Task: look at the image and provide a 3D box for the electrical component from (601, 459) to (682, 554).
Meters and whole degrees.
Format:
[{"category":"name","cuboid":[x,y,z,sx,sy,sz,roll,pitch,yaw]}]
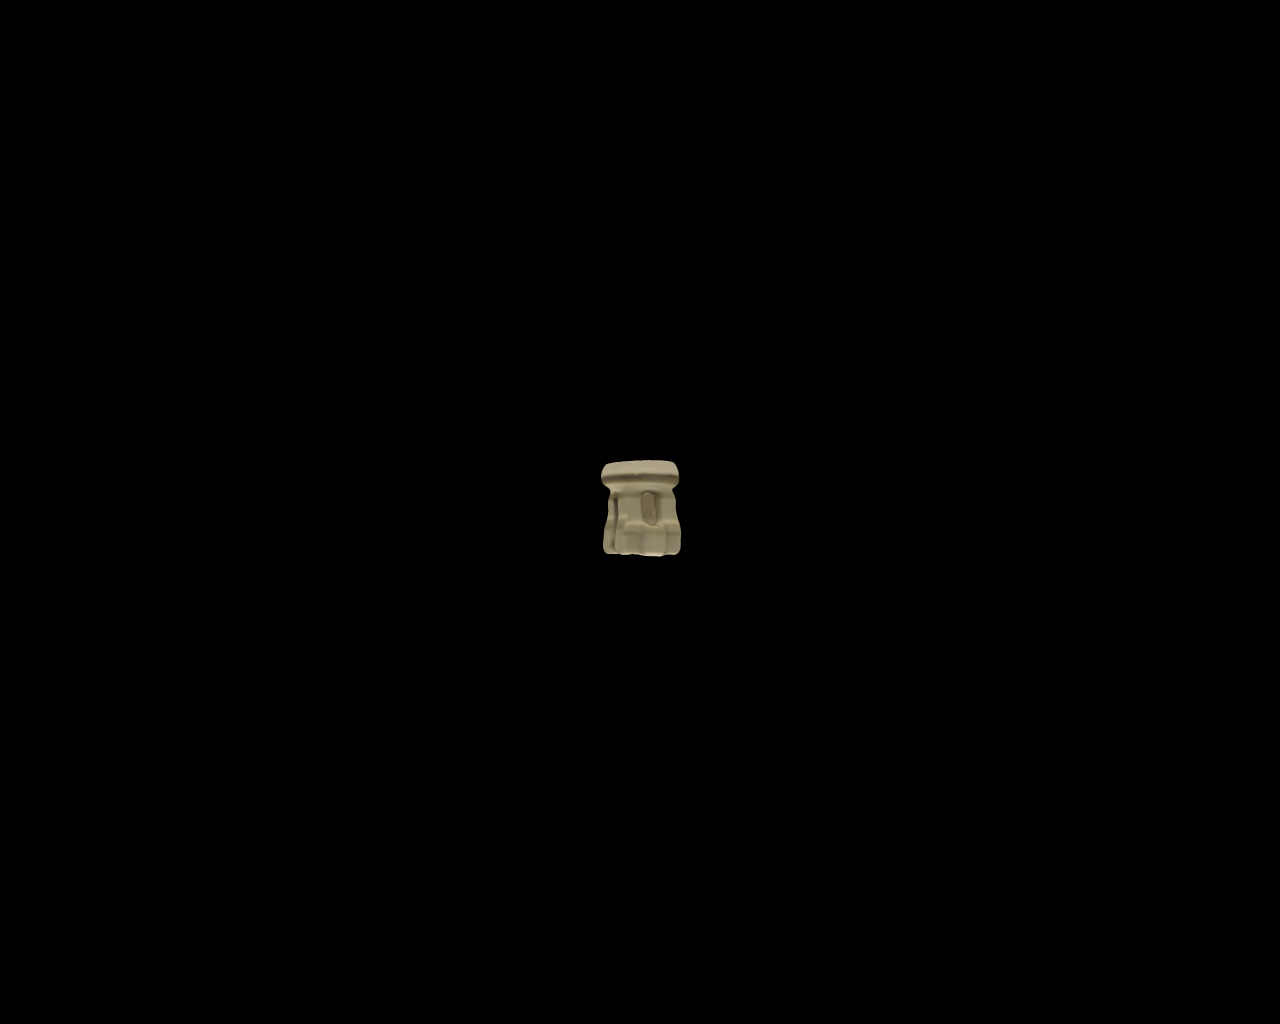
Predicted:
[{"category":"electrical component","cuboid":[0.001,-0.003,0.650,0.048,0.055,0.066,1,-2,-19]}]
